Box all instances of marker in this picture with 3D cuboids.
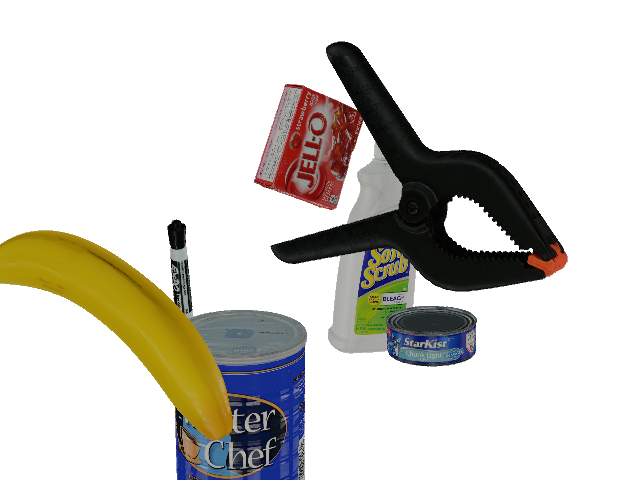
[{"bbox_3d":[-0.145,0.034,1.105,0.020,0.121,0.020,-1,29,0],"label":"marker"}]

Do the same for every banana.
[{"bbox_3d":[-0.126,0.044,0.643,0.198,0.070,0.037,29,28,15],"label":"banana"}]

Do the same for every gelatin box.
[{"bbox_3d":[-0.008,-0.078,0.898,0.073,0.089,0.030,18,-1,-40],"label":"gelatin box"}]

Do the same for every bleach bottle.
[{"bbox_3d":[0.066,0.006,1.279,0.102,0.251,0.068,-2,16,-17],"label":"bleach bottle"}]

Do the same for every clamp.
[{"bbox_3d":[0.066,-0.035,0.712,0.210,0.165,0.036,19,21,27],"label":"clamp"}]

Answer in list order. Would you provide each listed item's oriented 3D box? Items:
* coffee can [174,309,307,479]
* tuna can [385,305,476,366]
[{"bbox_3d":[-0.062,0.136,0.825,0.103,0.140,0.103,0,15,0],"label":"coffee can"},{"bbox_3d":[0.105,0.090,1.012,0.086,0.034,0.086,-2,13,0],"label":"tuna can"}]
